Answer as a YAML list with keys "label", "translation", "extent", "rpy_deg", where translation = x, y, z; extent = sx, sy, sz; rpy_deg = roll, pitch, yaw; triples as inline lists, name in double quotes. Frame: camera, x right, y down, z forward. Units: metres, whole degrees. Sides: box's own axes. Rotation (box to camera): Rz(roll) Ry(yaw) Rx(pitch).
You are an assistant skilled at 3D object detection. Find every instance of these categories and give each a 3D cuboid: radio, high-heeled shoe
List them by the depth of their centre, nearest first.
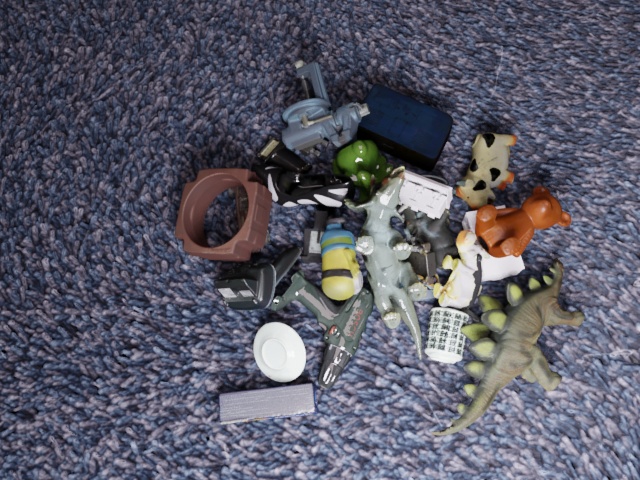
- label: "high-heeled shoe"
  translation: [-0.041, -0.138, 1.228]
  extent: [0.249, 0.145, 0.086]
  rpy_deg: [28, 53, 0]
- label: "radio"
  translation: [0.200, -0.276, 1.309]
  extent: [0.230, 0.073, 0.131]
  rpy_deg: [28, 74, 11]

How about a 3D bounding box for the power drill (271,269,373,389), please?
- label: "power drill"
  translation: [-0.004, 0.174, 1.162]
  extent: [0.207, 0.086, 0.232]
  rpy_deg: [31, 74, 17]

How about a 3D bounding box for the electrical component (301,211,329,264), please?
- label: "electrical component"
  translation: [-0.003, -0.004, 1.239]
  extent: [0.075, 0.047, 0.119]
  rpy_deg: [1, 70, 4]

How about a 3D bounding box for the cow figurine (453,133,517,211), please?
- label: "cow figurine"
  translation: [0.380, -0.159, 1.249]
  extent: [0.127, 0.085, 0.195]
  rpy_deg: [12, 74, 2]

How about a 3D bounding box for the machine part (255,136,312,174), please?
- label: "machine part"
  translation: [-0.087, -0.200, 1.321]
  extent: [0.139, 0.039, 0.084]
  rpy_deg: [30, 67, 15]

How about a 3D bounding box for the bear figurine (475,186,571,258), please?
- label: "bear figurine"
  translation: [0.427, -0.042, 1.117]
  extent: [0.196, 0.132, 0.120]
  rpy_deg: [-28, 73, 0]

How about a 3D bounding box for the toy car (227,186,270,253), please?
- label: "toy car"
  translation: [-0.171, -0.066, 1.273]
  extent: [0.089, 0.053, 0.202]
  rpy_deg: [-7, 69, -1]

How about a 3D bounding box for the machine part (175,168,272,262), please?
- label: "machine part"
  translation: [-0.215, -0.056, 1.210]
  extent: [0.202, 0.087, 0.201]
  rpy_deg: [2, 76, 23]

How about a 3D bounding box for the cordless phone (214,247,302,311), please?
- label: "cordless phone"
  translation: [-0.134, 0.072, 1.211]
  extent: [0.147, 0.088, 0.184]
  rpy_deg: [-8, 30, 42]

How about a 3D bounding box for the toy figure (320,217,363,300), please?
- label: "toy figure"
  translation: [0.039, 0.041, 1.148]
  extent: [0.089, 0.082, 0.180]
  rpy_deg: [-17, 64, 11]

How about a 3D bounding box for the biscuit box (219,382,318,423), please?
- label: "biscuit box"
  translation: [-0.105, 0.341, 1.121]
  extent: [0.203, 0.059, 0.063]
  rpy_deg: [-7, 69, 2]

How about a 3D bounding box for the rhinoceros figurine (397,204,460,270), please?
- label: "rhinoceros figurine"
  translation: [0.250, -0.021, 1.221]
  extent: [0.112, 0.073, 0.190]
  rpy_deg: [-34, 73, 3]

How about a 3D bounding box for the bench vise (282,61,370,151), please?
- label: "bench vise"
  translation: [-0.001, -0.324, 1.274]
  extent: [0.224, 0.129, 0.240]
  rpy_deg: [-20, 77, 28]

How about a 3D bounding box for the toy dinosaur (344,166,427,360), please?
- label: "toy dinosaur"
  translation: [0.144, 0.047, 1.146]
  extent: [0.131, 0.192, 0.404]
  rpy_deg: [-11, 114, 4]

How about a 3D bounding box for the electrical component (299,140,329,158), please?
- label: "electrical component"
  translation: [-0.029, -0.245, 1.339]
  extent: [0.094, 0.021, 0.063]
  rpy_deg: [31, 75, 14]

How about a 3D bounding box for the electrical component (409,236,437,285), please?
- label: "electrical component"
  translation: [0.219, 0.048, 1.162]
  extent: [0.045, 0.078, 0.102]
  rpy_deg: [-15, 110, -30]

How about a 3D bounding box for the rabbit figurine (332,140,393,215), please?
- label: "rabbit figurine"
  translation: [0.118, -0.140, 1.239]
  extent: [0.121, 0.159, 0.170]
  rpy_deg: [-19, 86, -13]

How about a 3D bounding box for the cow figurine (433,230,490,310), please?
- label: "cow figurine"
  translation: [0.313, 0.065, 1.139]
  extent: [0.098, 0.068, 0.167]
  rpy_deg: [15, 103, -14]

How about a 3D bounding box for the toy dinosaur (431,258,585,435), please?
- label: "toy dinosaur"
  translation: [0.385, 0.213, 1.082]
  extent: [0.198, 0.105, 0.471]
  rpy_deg: [35, 68, -2]
